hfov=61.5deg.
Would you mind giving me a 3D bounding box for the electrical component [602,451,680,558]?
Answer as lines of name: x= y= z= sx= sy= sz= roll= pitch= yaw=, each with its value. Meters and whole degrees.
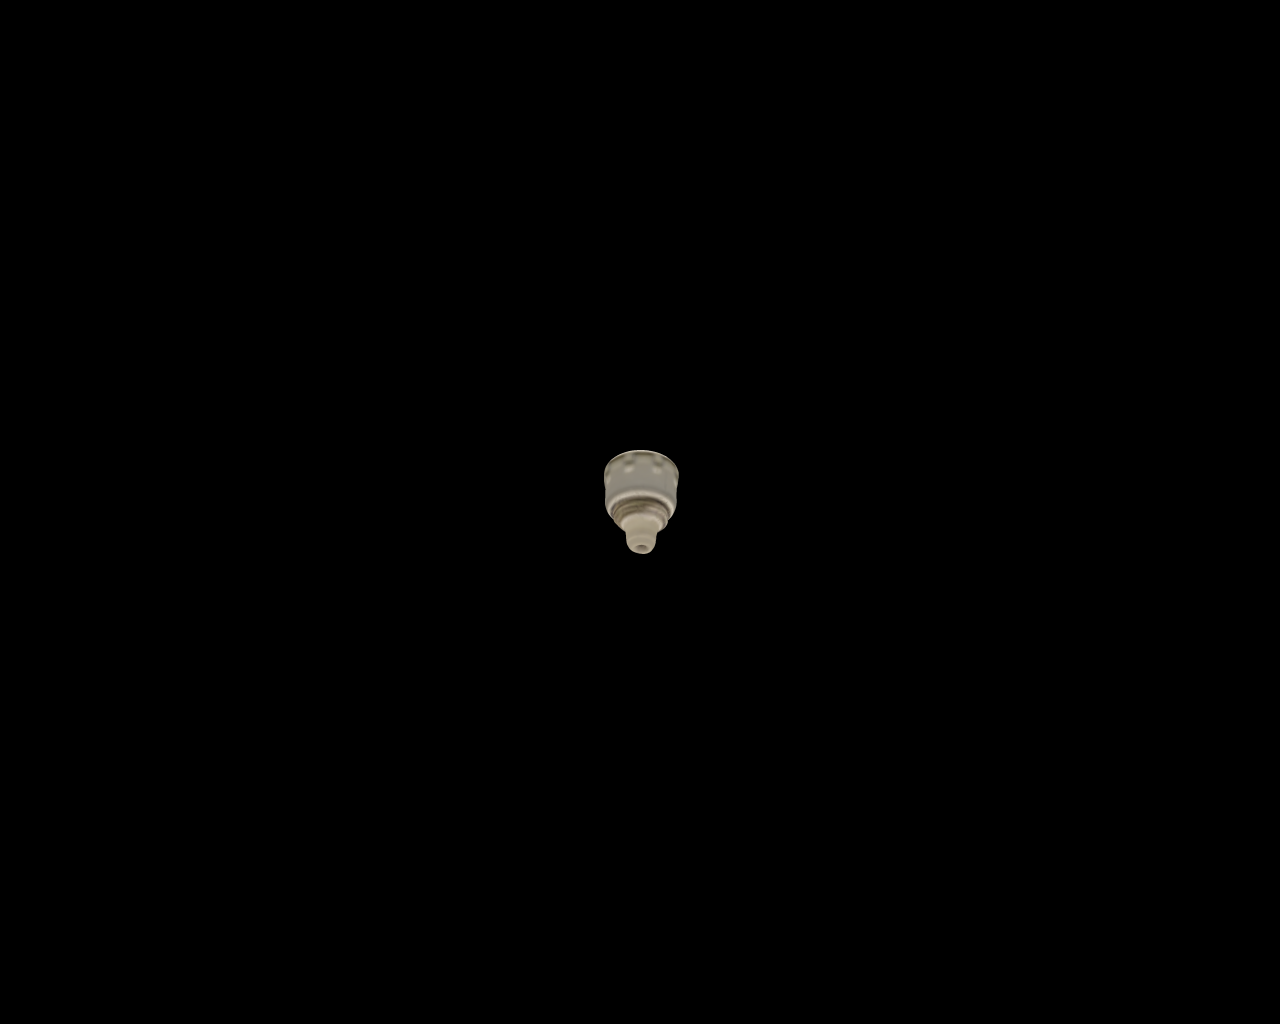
electrical component: x=0.001 y=-0.003 z=0.650 sx=0.048 sy=0.062 sz=0.048 roll=0 pitch=-35 yaw=0
